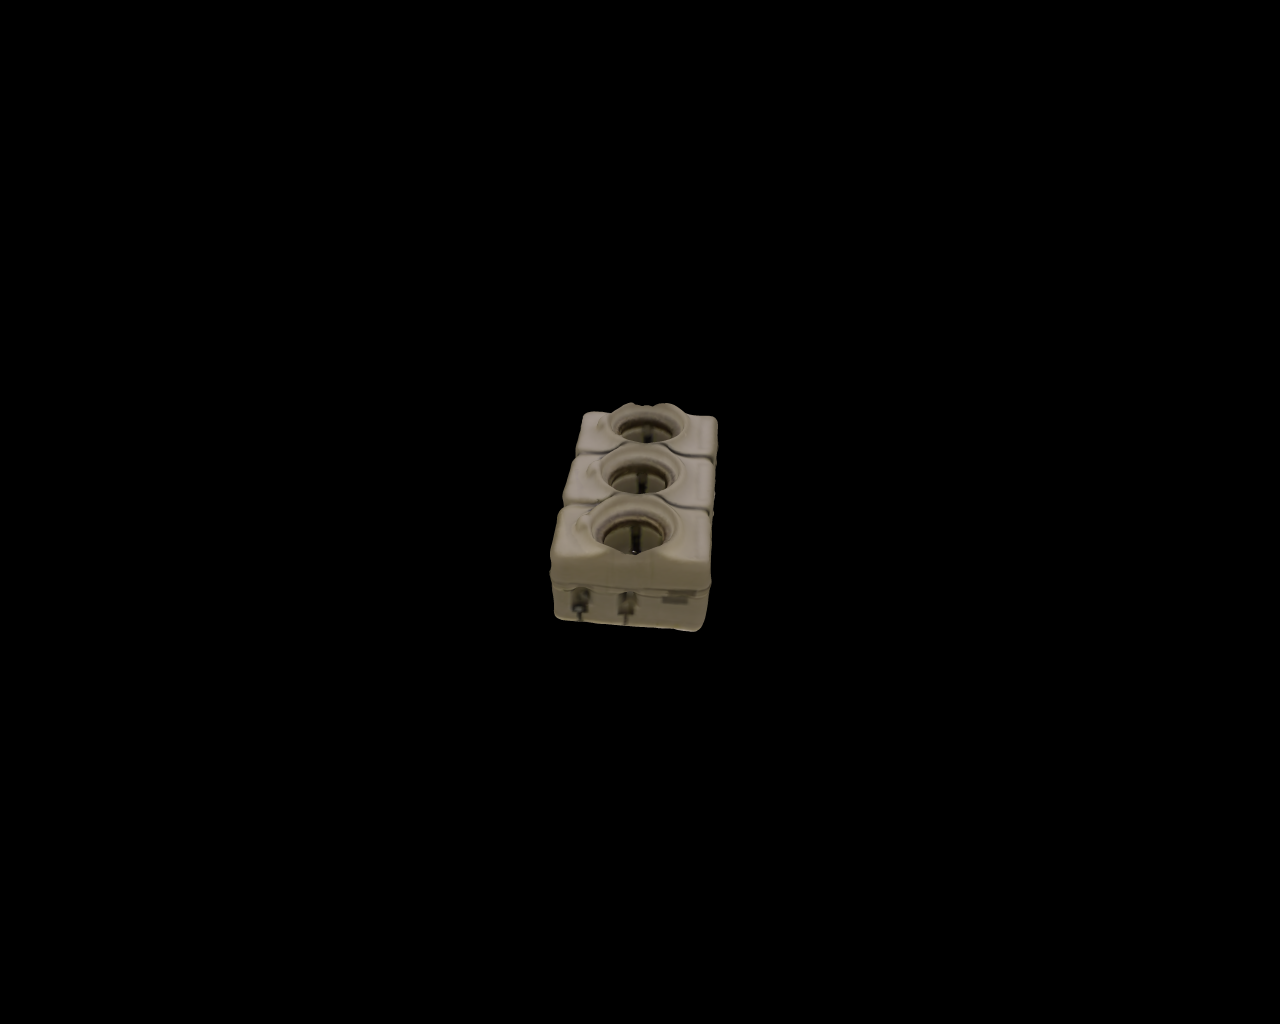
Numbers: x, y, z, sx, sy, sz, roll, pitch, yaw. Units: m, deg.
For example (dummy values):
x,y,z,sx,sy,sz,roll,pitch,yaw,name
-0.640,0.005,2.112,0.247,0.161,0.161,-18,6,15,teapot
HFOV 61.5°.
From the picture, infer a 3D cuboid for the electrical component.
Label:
x,y,z,sx,sy,sz,roll,pitch,yaw,name
0.001,-0.003,0.650,0.089,0.061,0.150,3,37,4,electrical component
